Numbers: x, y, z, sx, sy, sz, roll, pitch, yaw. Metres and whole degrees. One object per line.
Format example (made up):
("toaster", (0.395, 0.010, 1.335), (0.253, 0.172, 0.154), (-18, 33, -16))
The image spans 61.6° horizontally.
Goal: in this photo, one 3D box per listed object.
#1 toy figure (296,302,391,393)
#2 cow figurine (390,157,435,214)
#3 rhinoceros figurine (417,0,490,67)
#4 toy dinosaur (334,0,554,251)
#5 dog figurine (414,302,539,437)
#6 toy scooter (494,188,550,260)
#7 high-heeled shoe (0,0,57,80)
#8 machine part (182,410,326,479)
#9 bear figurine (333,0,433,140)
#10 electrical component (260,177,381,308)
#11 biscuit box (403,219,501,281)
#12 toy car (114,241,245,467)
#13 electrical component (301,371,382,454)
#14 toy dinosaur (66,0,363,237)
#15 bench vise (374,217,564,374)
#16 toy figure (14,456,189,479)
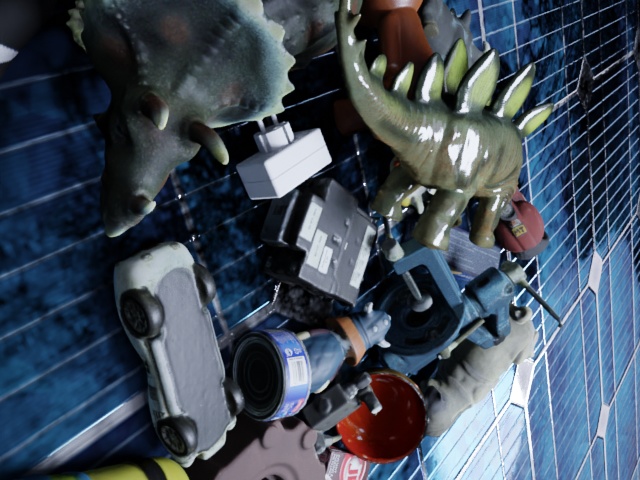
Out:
("toy figure", (0.012, 0.117, 0.591), (0.154, 0.058, 0.064), (-26, 127, -30))
("cow figurine", (0.140, -0.070, 0.717), (0.167, 0.068, 0.098), (-6, 124, -46))
("rhinoceros figurine", (0.163, -0.269, 0.724), (0.190, 0.073, 0.112), (26, 65, -44))
("toy dinosaur", (0.134, -0.096, 0.549), (0.471, 0.105, 0.198), (2, 115, -55))
("dog figurine", (0.213, 0.181, 0.755), (0.190, 0.121, 0.172), (-36, 150, -41))
("toy scooter", (0.295, -0.058, 0.858), (0.135, 0.075, 0.184), (52, 21, -22))
("high-heeled shoe", (-0.218, -0.039, 0.321), (0.249, 0.086, 0.145), (-49, 129, -25))
("machine part", (-0.066, 0.259, 0.538), (0.179, 0.056, 0.179), (-9, 102, -46))
("bear figurine", (0.069, -0.227, 0.607), (0.120, 0.132, 0.195), (-15, 85, -56))
("electrical component", (-0.001, -0.002, 0.579), (0.134, 0.058, 0.115), (35, 67, -44))
("biscuit box", (0.200, 0.021, 0.799), (0.202, 0.059, 0.062), (18, 80, -47))
("toy car", (-0.119, 0.100, 0.463), (0.073, 0.056, 0.201), (-32, 118, -48))
("electrical component", (0.023, 0.192, 0.600), (0.102, 0.045, 0.078), (-34, 156, -2))
("toy dinosaur", (-0.040, -0.174, 0.419), (0.405, 0.192, 0.131), (-46, 127, -33))
("bench vise", (0.149, 0.068, 0.659), (0.240, 0.224, 0.129), (54, 13, -39))
("toy figure", (-0.174, 0.207, 0.397), (0.180, 0.082, 0.089), (25, 77, -43))
